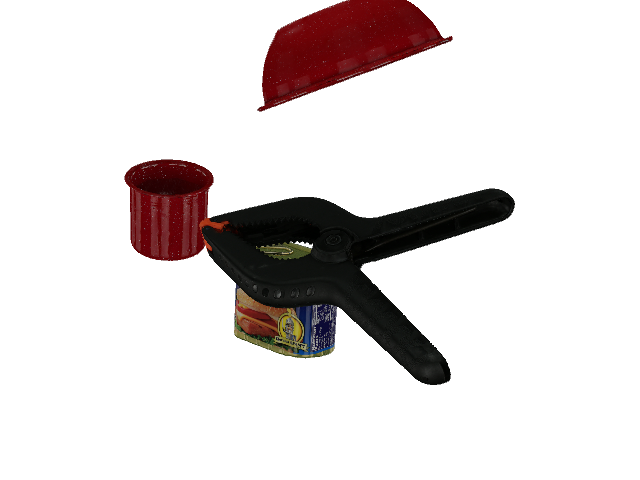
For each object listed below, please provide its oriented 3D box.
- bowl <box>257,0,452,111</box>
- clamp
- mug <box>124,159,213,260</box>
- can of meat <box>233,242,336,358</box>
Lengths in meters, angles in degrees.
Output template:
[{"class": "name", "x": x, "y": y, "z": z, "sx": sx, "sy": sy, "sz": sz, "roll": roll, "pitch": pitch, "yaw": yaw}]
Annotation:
[{"class": "bowl", "x": 0.018, "y": -0.153, "z": 0.830, "sx": 0.162, "sy": 0.055, "sz": 0.162, "roll": -20, "pitch": 7, "yaw": 2}, {"class": "clamp", "x": 0.020, "y": 0.006, "z": 0.717, "sx": 0.210, "sy": 0.036, "sz": 0.164, "roll": 15, "pitch": 48, "yaw": 26}, {"class": "mug", "x": -0.165, "y": -0.037, "z": 1.147, "sx": 0.093, "sy": 0.081, "sz": 0.117, "roll": -4, "pitch": 29, "yaw": -17}, {"class": "can of meat", "x": -0.031, "y": 0.051, "z": 0.943, "sx": 0.102, "sy": 0.084, "sz": 0.057, "roll": 16, "pitch": 20, "yaw": 40}]
